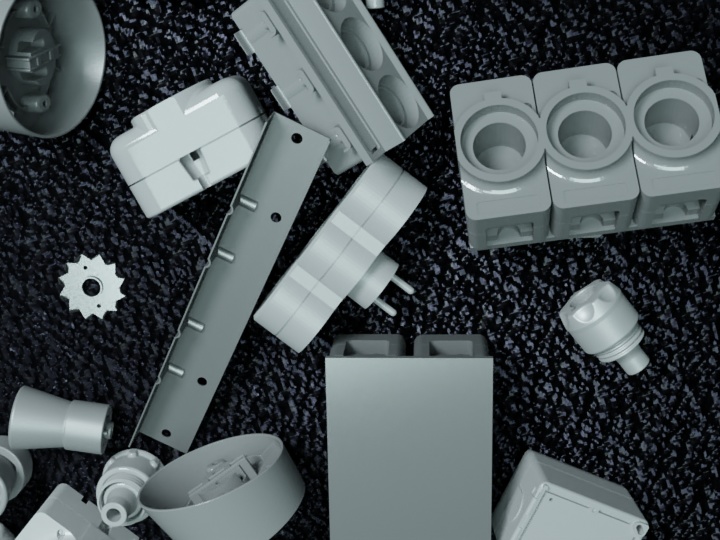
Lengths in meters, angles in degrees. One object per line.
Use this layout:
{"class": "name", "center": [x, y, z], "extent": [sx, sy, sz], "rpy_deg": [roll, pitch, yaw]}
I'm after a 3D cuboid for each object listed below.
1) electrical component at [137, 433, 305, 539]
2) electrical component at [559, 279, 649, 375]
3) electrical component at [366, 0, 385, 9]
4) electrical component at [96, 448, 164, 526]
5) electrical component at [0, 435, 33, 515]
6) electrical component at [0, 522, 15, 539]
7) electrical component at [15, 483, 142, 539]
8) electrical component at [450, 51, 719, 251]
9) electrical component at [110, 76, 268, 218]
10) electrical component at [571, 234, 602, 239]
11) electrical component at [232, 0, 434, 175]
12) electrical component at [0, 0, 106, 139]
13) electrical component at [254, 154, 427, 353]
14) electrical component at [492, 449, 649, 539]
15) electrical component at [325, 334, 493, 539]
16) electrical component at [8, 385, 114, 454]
{"class": "electrical component", "center": [-0.089, 0.148, 0.717], "extent": [0.099, 0.099, 0.064], "rpy_deg": [-30, 106, 10]}
{"class": "electrical component", "center": [0.164, 0.040, 0.702], "extent": [0.043, 0.043, 0.062], "rpy_deg": [-38, 100, 11]}
{"class": "electrical component", "center": [0.008, -0.192, 0.661], "extent": [0.035, 0.035, 0.061], "rpy_deg": [-2, 106, 4]}
{"class": "electrical component", "center": [-0.161, 0.155, 0.740], "extent": [0.048, 0.062, 0.048], "rpy_deg": [1, 103, 3]}
{"class": "electrical component", "center": [-0.257, 0.144, 0.747], "extent": [0.045, 0.055, 0.045], "rpy_deg": [1, 103, 3]}
{"class": "electrical component", "center": [-0.266, 0.215, 0.770], "extent": [0.066, 0.048, 0.055], "rpy_deg": [-13, 110, 6]}
{"class": "electrical component", "center": [-0.197, 0.204, 0.757], "extent": [0.089, 0.055, 0.050], "rpy_deg": [38, 103, -6]}
{"class": "electrical component", "center": [0.134, -0.072, 0.648], "extent": [0.150, 0.061, 0.089], "rpy_deg": [-7, 69, 5]}
{"class": "electrical component", "center": [-0.106, -0.082, 0.684], "extent": [0.095, 0.053, 0.059], "rpy_deg": [-27, 100, 9]}
{"class": "electrical component", "center": [0.153, -0.037, 0.689], "extent": [0.061, 0.035, 0.035], "rpy_deg": [-1, 103, 2]}
{"class": "electrical component", "center": [-0.019, -0.125, 0.660], "extent": [0.063, 0.079, 0.121], "rpy_deg": [-26, 102, 39]}
{"class": "electrical component", "center": [-0.205, -0.131, 0.659], "extent": [0.064, 0.099, 0.099], "rpy_deg": [5, 104, 9]}
{"class": "electrical component", "center": [0.000, 0.000, 0.698], "extent": [0.074, 0.052, 0.138], "rpy_deg": [37, 103, -5]}
{"class": "electrical component", "center": [0.145, 0.171, 0.729], "extent": [0.096, 0.061, 0.061], "rpy_deg": [23, 104, -10]}
{"class": "electrical component", "center": [0.034, 0.138, 0.725], "extent": [0.105, 0.060, 0.186], "rpy_deg": [0, 103, 4]}
{"class": "electrical component", "center": [-0.204, 0.106, 0.743], "extent": [0.065, 0.044, 0.044], "rpy_deg": [9, 104, -3]}
